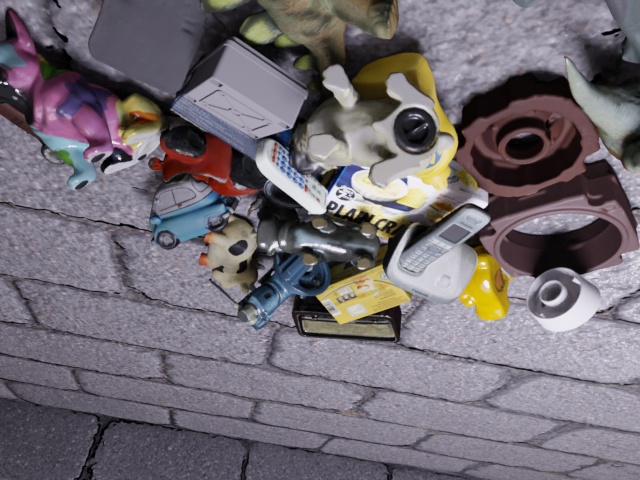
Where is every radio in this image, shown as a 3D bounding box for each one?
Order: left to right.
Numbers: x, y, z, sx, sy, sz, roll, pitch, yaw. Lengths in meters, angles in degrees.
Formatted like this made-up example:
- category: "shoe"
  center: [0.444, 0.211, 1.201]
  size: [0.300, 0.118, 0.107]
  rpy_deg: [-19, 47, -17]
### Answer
- category: "radio"
  center: [0.059, 0.160, 1.169]
  size: [0.230, 0.073, 0.131]
  rpy_deg: [0, 146, 12]

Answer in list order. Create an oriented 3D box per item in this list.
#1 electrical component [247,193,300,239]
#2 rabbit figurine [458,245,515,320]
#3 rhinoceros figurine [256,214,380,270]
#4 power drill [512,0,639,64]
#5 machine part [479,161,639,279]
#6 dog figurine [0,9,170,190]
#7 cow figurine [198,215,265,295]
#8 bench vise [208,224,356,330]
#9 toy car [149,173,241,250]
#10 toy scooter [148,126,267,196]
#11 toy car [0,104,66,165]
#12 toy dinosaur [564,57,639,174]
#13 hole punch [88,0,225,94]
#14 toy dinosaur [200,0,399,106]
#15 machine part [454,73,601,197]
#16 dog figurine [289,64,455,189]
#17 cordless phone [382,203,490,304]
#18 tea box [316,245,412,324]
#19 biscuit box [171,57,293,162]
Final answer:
- category: "electrical component"
  center: [-0.076, -0.033, 0.895]
  size: [0.078, 0.102, 0.045]
  rpy_deg: [-23, 148, 5]
- category: "rabbit figurine"
  center: [0.237, 0.064, 0.954]
  size: [0.162, 0.122, 0.173]
  rpy_deg: [29, 161, -38]
- category: "rhinoceros figurine"
  center: [-0.002, -0.002, 0.816]
  size: [0.190, 0.073, 0.112]
  rpy_deg: [6, -173, -1]
- category: "power drill"
  center: [0.299, -0.262, 0.475]
  size: [0.207, 0.086, 0.232]
  rpy_deg: [26, 144, -31]
- category: "machine part"
  center: [0.359, -0.022, 0.818]
  size: [0.201, 0.087, 0.201]
  rpy_deg: [-19, 140, 34]
- category: "dog figurine"
  center: [-0.332, -0.193, 0.711]
  size: [0.108, 0.191, 0.219]
  rpy_deg: [-30, 96, 47]
- category: "cow figurine"
  center: [-0.162, 0.031, 1.022]
  size: [0.127, 0.085, 0.194]
  rpy_deg: [20, 145, -6]
- category: "bench vise"
  center: [-0.048, 0.055, 0.947]
  size: [0.223, 0.129, 0.240]
  rpy_deg: [-19, 160, -49]
- category: "toy car"
  center: [-0.219, -0.058, 0.885]
  size: [0.162, 0.109, 0.102]
  rpy_deg: [-17, 116, 21]
- category: "toy scooter"
  center: [-0.176, -0.111, 0.799]
  size: [0.135, 0.075, 0.183]
  rpy_deg: [-10, 159, 38]
- category: "toy car"
  center: [-0.419, -0.184, 0.743]
  size: [0.053, 0.089, 0.202]
  rpy_deg: [-23, 137, 32]
- category: "toy dinosaur"
  center: [0.396, -0.111, 0.613]
  size: [0.404, 0.192, 0.131]
  rpy_deg: [32, 102, -15]
- category: "hole punch"
  center: [-0.190, -0.248, 0.618]
  size: [0.142, 0.092, 0.115]
  rpy_deg: [25, 113, -19]
- category: "toy dinosaur"
  center: [-0.018, -0.262, 0.534]
  size: [0.199, 0.105, 0.470]
  rpy_deg: [5, 152, 19]
- category: "machine part"
  center: [0.265, -0.133, 0.699]
  size: [0.179, 0.056, 0.179]
  rpy_deg: [6, 145, 4]
- category: "dog figurine"
  center: [0.051, -0.118, 0.649]
  size: [0.172, 0.121, 0.190]
  rpy_deg: [24, 176, -5]
- category: "cordless phone"
  center: [0.195, 0.011, 0.787]
  size: [0.146, 0.089, 0.184]
  rpy_deg: [24, 140, -24]
- category: "tea box"
  center: [0.084, 0.086, 1.025]
  size: [0.170, 0.068, 0.098]
  rpy_deg: [-23, 116, 32]
- category: "biscuit box"
  center: [-0.098, -0.159, 0.737]
  size: [0.202, 0.059, 0.063]
  rpy_deg: [31, 139, -30]
